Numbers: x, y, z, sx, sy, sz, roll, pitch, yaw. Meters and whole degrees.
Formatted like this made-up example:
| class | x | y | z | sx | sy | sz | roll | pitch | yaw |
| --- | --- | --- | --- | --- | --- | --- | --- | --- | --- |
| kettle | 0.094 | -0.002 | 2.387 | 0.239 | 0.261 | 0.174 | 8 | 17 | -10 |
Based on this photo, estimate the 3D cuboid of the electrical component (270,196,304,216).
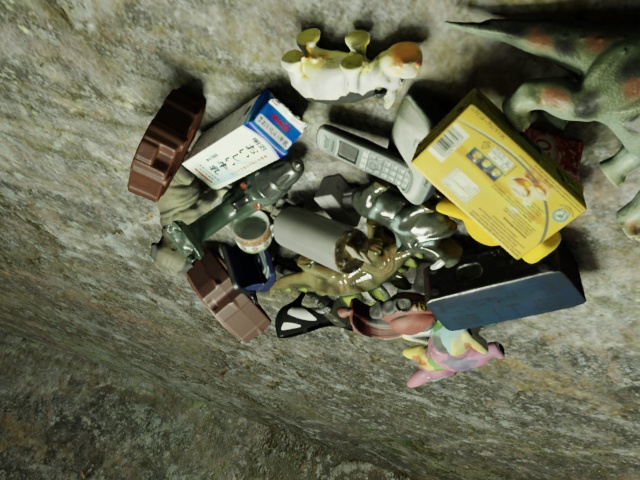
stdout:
| class | x | y | z | sx | sy | sz | roll | pitch | yaw |
| --- | --- | --- | --- | --- | --- | --- | --- | --- | --- |
| electrical component | -0.063 | -0.050 | 1.008 | 0.063 | 0.021 | 0.094 | 25 | 150 | -4 |

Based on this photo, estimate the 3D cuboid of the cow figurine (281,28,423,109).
| class | x | y | z | sx | sy | sz | roll | pitch | yaw |
| --- | --- | --- | --- | --- | --- | --- | --- | --- | --- |
| cow figurine | 0.045 | -0.199 | 0.659 | 0.168 | 0.068 | 0.098 | 13 | 153 | 22 |

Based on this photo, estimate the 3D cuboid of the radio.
| class | x | y | z | sx | sy | sz | roll | pitch | yaw |
| --- | --- | --- | --- | --- | --- | --- | --- | --- | --- |
| radio | 0.288 | 0.073 | 0.863 | 0.230 | 0.073 | 0.131 | -20 | 140 | 29 |

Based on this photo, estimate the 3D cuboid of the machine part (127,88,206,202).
| class | x | y | z | sx | sy | sz | roll | pitch | yaw |
| --- | --- | --- | --- | --- | --- | --- | --- | --- | --- |
| machine part | -0.235 | -0.144 | 0.832 | 0.056 | 0.179 | 0.179 | 26 | 149 | -13 |

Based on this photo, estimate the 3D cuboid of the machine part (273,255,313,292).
| class | x | y | z | sx | sy | sz | roll | pitch | yaw |
| --- | --- | --- | --- | --- | --- | --- | --- | --- | --- |
| machine part | -0.045 | 0.080 | 1.184 | 0.139 | 0.039 | 0.084 | 27 | 154 | -10 |

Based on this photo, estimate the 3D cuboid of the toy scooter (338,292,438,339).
| class | x | y | z | sx | sy | sz | roll | pitch | yaw |
| --- | --- | --- | --- | --- | --- | --- | --- | --- | --- |
| toy scooter | 0.112 | 0.134 | 0.967 | 0.184 | 0.075 | 0.135 | -22 | 146 | 39 |

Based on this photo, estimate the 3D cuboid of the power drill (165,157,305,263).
| class | x | y | z | sx | sy | sz | roll | pitch | yaw |
| --- | --- | --- | --- | --- | --- | --- | --- | --- | --- |
| power drill | -0.145 | -0.055 | 0.886 | 0.086 | 0.207 | 0.232 | 51 | 154 | -12 |

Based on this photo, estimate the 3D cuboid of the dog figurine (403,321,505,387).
| class | x | y | z | sx | sy | sz | roll | pitch | yaw |
| --- | --- | --- | --- | --- | --- | --- | --- | --- | --- |
| dog figurine | 0.239 | 0.212 | 1.060 | 0.191 | 0.108 | 0.219 | 27 | 132 | -36 |

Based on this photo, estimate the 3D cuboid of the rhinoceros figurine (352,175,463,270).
| class | x | y | z | sx | sy | sz | roll | pitch | yaw |
| --- | --- | --- | --- | --- | --- | --- | --- | --- | --- |
| rhinoceros figurine | 0.137 | -0.027 | 0.817 | 0.190 | 0.073 | 0.112 | 33 | 123 | 0 |

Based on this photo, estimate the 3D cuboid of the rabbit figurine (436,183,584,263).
| class | x | y | z | sx | sy | sz | roll | pitch | yaw |
| --- | --- | --- | --- | --- | --- | --- | --- | --- | --- |
| rabbit figurine | 0.246 | -0.036 | 0.749 | 0.162 | 0.122 | 0.173 | 24 | 168 | 3 |

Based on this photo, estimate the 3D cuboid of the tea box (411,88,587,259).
| class | x | y | z | sx | sy | sz | roll | pitch | yaw |
| --- | --- | --- | --- | --- | --- | --- | --- | --- | --- |
| tea box | 0.198 | -0.072 | 0.599 | 0.169 | 0.068 | 0.098 | 41 | 124 | -8 |

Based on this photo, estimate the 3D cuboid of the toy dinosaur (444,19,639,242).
| class | x | y | z | sx | sy | sz | roll | pitch | yaw |
| --- | --- | --- | --- | --- | --- | --- | --- | --- | --- |
| toy dinosaur | 0.330 | -0.137 | 0.537 | 0.404 | 0.131 | 0.192 | 36 | 135 | -13 |

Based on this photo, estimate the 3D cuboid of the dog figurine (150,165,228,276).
| class | x | y | z | sx | sy | sz | roll | pitch | yaw |
| --- | --- | --- | --- | --- | --- | --- | --- | --- | --- |
| dog figurine | -0.272 | -0.051 | 0.977 | 0.172 | 0.190 | 0.121 | 40 | 145 | -24 |

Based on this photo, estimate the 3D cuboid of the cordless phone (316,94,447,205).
| class | x | y | z | sx | sy | sz | roll | pitch | yaw |
| --- | --- | --- | --- | --- | --- | --- | --- | --- | --- |
| cordless phone | 0.086 | -0.138 | 0.718 | 0.184 | 0.089 | 0.146 | 23 | 150 | 8 |

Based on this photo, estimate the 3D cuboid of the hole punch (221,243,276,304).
| class | x | y | z | sx | sy | sz | roll | pitch | yaw |
| --- | --- | --- | --- | --- | --- | --- | --- | --- | --- |
| hole punch | -0.137 | 0.050 | 1.119 | 0.092 | 0.142 | 0.115 | -25 | 163 | 3 |

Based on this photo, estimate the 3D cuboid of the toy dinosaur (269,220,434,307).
| class | x | y | z | sx | sy | sz | roll | pitch | yaw |
| --- | --- | --- | --- | --- | --- | --- | --- | --- | --- |
| toy dinosaur | 0.041 | 0.059 | 1.028 | 0.472 | 0.105 | 0.198 | -8 | 138 | 39 |

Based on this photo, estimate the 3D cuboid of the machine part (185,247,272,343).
| class | x | y | z | sx | sy | sz | roll | pitch | yaw |
| --- | --- | --- | --- | --- | --- | --- | --- | --- | --- |
| machine part | -0.213 | 0.127 | 1.227 | 0.202 | 0.087 | 0.200 | 41 | 169 | 45 |

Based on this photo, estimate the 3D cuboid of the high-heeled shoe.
| class | x | y | z | sx | sy | sz | roll | pitch | yaw |
| --- | --- | --- | --- | --- | --- | --- | --- | --- | --- |
| high-heeled shoe | 0.023 | 0.203 | 1.225 | 0.249 | 0.145 | 0.086 | 27 | 150 | -4 |

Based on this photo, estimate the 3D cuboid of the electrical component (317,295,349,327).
| class | x | y | z | sx | sy | sz | roll | pitch | yaw |
| --- | --- | --- | --- | --- | --- | --- | --- | --- | --- |
| electrical component | 0.049 | 0.144 | 1.175 | 0.102 | 0.078 | 0.045 | 47 | 142 | -20 |

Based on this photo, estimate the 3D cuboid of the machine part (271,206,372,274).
| class | x | y | z | sx | sy | sz | roll | pitch | yaw |
| --- | --- | --- | --- | --- | --- | --- | --- | --- | --- |
| machine part | -0.002 | -0.003 | 0.899 | 0.243 | 0.079 | 0.079 | 22 | 157 | 46 |
